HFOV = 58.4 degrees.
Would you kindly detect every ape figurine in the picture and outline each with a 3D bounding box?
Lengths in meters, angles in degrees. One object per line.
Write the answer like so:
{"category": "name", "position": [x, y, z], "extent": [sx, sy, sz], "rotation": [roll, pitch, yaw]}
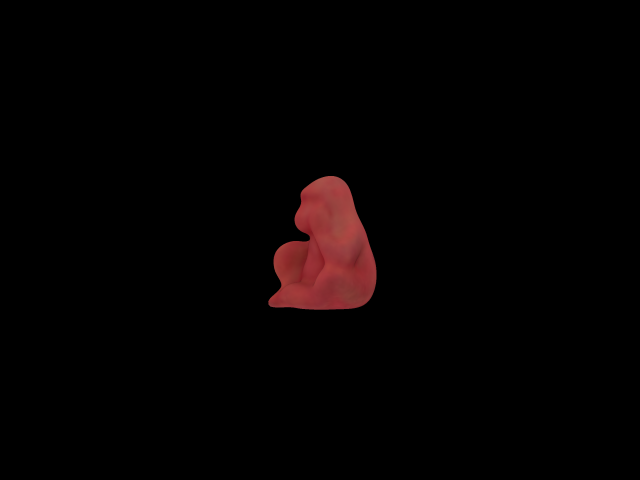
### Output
{"category": "ape figurine", "position": [0.004, 0.001, 0.400], "extent": [0.076, 0.092, 0.077], "rotation": [0, 0, -17]}
